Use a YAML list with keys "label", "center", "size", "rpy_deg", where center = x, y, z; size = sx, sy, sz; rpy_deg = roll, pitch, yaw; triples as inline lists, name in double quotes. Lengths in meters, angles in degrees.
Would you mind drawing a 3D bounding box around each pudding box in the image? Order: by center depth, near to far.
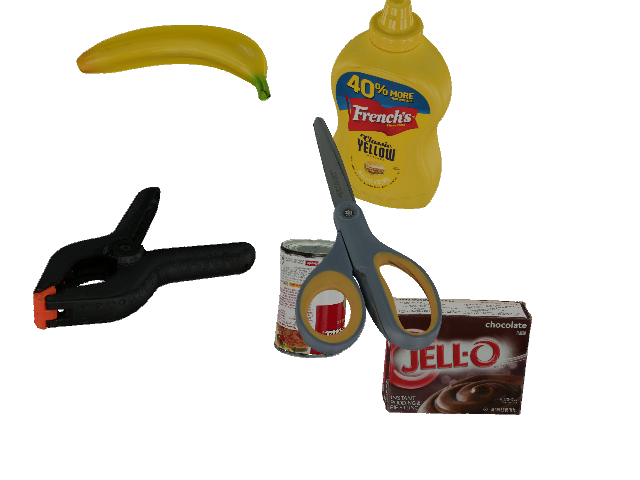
- label: "pudding box"
  center: [0.109, 0.094, 0.865]
  size: [0.113, 0.090, 0.039]
  rpy_deg: [0, 24, -3]

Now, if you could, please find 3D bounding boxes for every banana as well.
- label: "banana"
  center: [-0.129, -0.174, 0.995]
  size: [0.198, 0.037, 0.069]
  rpy_deg: [9, 45, 18]

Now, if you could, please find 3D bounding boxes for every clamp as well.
- label: "clamp"
  center: [-0.148, 0.012, 0.798]
  size: [0.171, 0.039, 0.120]
  rpy_deg: [-21, 38, -37]

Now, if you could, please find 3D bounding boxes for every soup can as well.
- label: "soup can"
  center: [-0.009, 0.054, 1.030]
  size: [0.068, 0.102, 0.068]
  rpy_deg: [3, 12, -1]

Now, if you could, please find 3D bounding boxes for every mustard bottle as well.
- label: "mustard bottle"
  center: [0.056, -0.113, 0.858]
  size: [0.096, 0.192, 0.058]
  rpy_deg: [19, 49, 15]

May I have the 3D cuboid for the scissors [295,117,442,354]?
- label: "scissors"
  center: [0.004, -0.002, 0.681]
  size: [0.096, 0.202, 0.016]
  rpy_deg: [-22, -38, -16]
